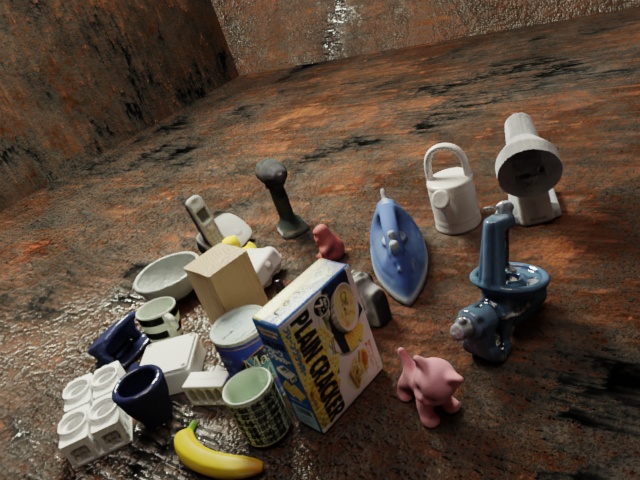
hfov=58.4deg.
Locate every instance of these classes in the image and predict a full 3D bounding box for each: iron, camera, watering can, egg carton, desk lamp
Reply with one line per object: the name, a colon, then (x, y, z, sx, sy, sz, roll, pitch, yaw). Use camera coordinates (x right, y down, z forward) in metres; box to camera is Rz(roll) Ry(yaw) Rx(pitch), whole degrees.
iron: (0.151, 0.004, 1.153, 0.118, 0.142, 0.258, -15, 28, 8)
camera: (0.036, 0.121, 1.057, 0.137, 0.101, 0.142, -36, 32, -29)
watering can: (0.280, -0.114, 1.225, 0.101, 0.194, 0.173, -15, 28, 9)
egg carton: (-0.152, 0.074, 1.298, 0.107, 0.069, 0.150, -5, 31, 26)
desk lamp: (0.418, -0.137, 1.157, 0.117, 0.214, 0.203, -10, 29, 18)

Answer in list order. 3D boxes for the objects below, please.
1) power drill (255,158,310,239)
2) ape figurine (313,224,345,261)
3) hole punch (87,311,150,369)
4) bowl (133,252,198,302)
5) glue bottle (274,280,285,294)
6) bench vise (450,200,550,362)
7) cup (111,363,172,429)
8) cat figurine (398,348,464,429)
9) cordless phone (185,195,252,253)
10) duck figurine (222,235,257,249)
power drill: (-0.100, -0.115, 1.458, 0.076, 0.209, 0.229, -25, 28, -11)
ape figurine: (0.012, 0.005, 1.295, 0.076, 0.092, 0.078, -10, 29, 18)
hole punch: (-0.433, 0.209, 1.211, 0.100, 0.091, 0.109, -2, 32, 31)
bowl: (-0.354, 0.102, 1.373, 0.167, 0.075, 0.167, -15, 28, 8)
glue bottle: (-0.047, 0.139, 0.998, 0.077, 0.173, 0.037, -1, 33, 32)
bench vise: (0.277, 0.065, 0.873, 0.121, 0.220, 0.208, 1, 34, 34)
cup: (-0.303, 0.275, 1.002, 0.092, 0.095, 0.117, -27, 28, -14)
cat figurine: (0.152, 0.199, 0.821, 0.067, 0.118, 0.127, -28, 29, -16)
cordless phone: (-0.263, -0.047, 1.465, 0.093, 0.185, 0.148, -1, 33, 32)
duck figurine: (-0.205, 0.028, 1.398, 0.105, 0.086, 0.077, -36, 32, -29)
